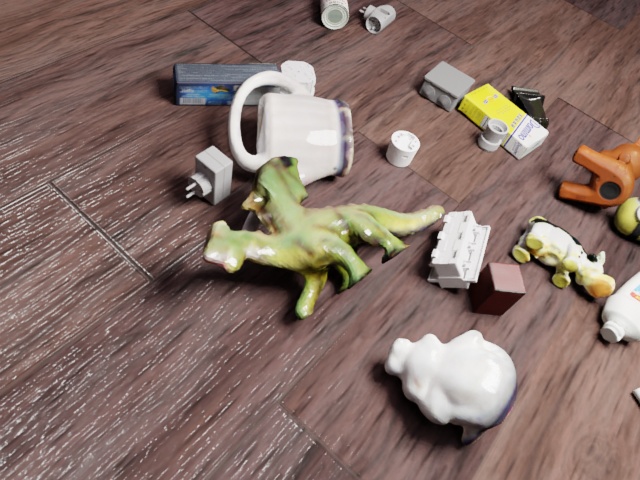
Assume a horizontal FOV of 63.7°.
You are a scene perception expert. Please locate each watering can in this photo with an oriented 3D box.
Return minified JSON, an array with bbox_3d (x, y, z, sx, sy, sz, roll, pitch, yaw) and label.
[{"bbox_3d":[-0.047,-0.146,0.894,0.224,0.102,0.354,2,67,-13],"label":"watering can"}]

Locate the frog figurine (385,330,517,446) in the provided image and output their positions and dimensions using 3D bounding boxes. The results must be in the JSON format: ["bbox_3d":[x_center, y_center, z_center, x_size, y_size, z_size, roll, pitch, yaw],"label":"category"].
[{"bbox_3d":[0.175,0.176,0.689,0.159,0.121,0.139,39,73,2],"label":"frog figurine"}]

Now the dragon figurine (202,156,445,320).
[{"bbox_3d":[0.002,-0.039,0.780,0.416,0.120,0.244,-32,79,-38],"label":"dragon figurine"}]
